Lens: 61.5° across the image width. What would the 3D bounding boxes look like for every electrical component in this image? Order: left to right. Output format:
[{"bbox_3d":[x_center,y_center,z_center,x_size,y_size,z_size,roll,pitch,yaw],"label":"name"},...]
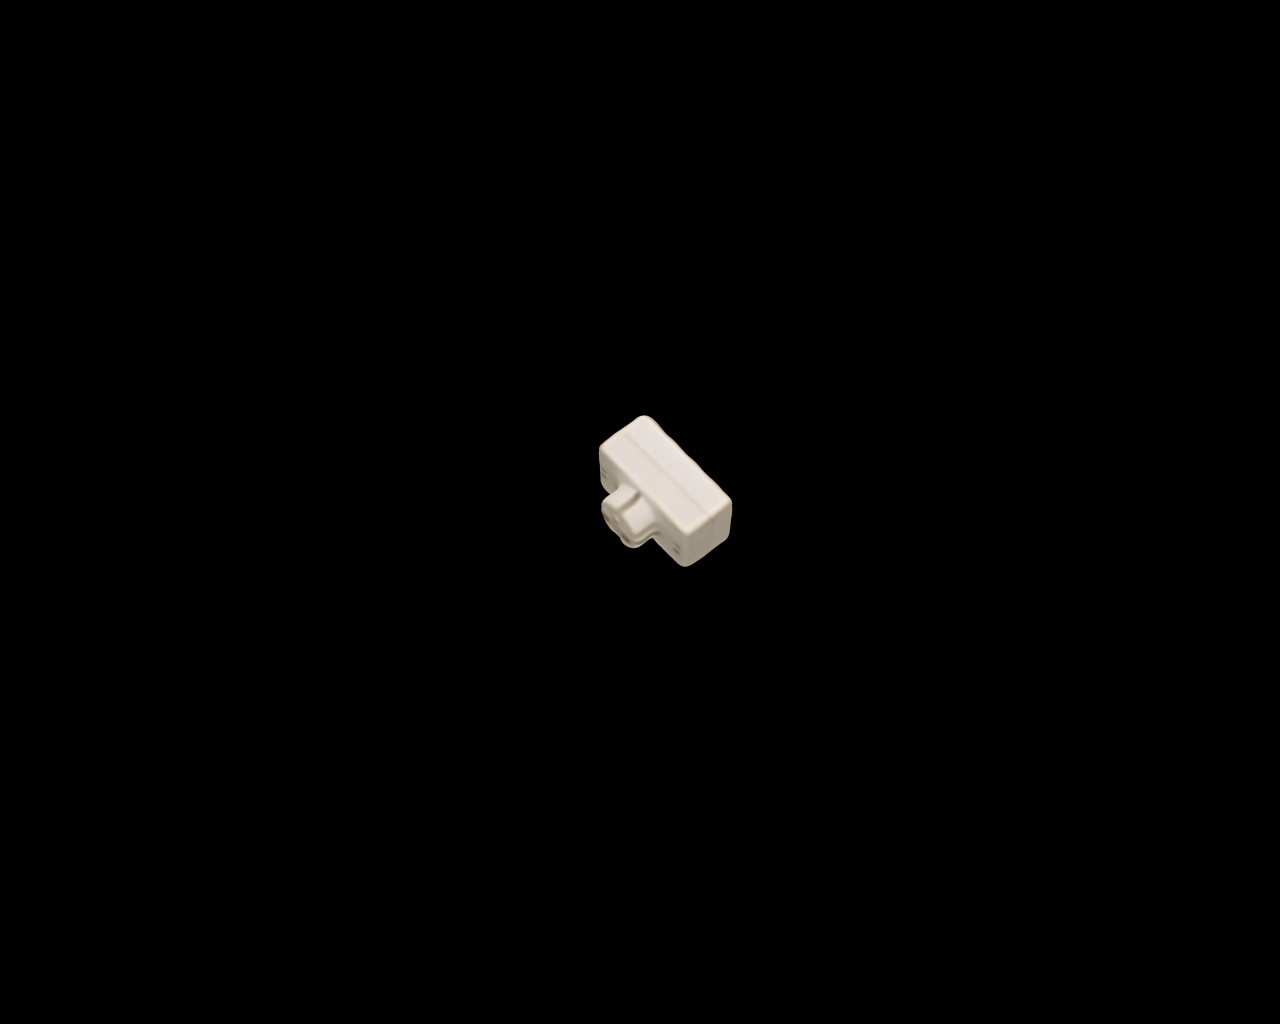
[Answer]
[{"bbox_3d":[0.001,-0.003,0.650,0.076,0.083,0.047,-36,-24,-18],"label":"electrical component"}]
